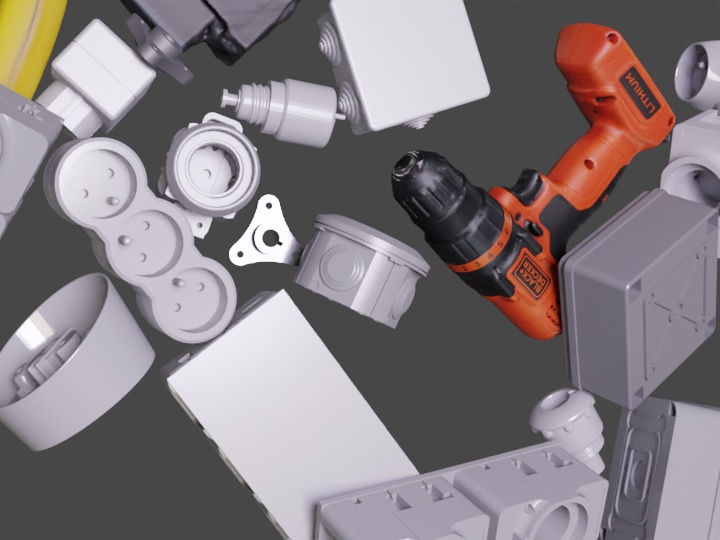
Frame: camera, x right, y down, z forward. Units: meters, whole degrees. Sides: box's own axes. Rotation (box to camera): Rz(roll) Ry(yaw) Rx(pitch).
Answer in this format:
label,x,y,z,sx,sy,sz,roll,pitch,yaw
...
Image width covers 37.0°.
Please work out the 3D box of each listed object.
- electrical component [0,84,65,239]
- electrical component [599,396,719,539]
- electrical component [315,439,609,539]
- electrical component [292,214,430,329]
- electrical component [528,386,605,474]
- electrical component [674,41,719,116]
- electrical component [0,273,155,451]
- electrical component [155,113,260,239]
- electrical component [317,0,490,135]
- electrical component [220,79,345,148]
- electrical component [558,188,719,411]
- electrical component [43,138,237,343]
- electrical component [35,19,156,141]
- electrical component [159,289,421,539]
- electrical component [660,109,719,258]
label,x,y,z,sx,sy,sz,roll,pitch,yaw
electrical component,-0.242,-0.036,0.594,0.089,0.061,0.150,29,104,-15
electrical component,0.219,0.148,0.754,0.057,0.078,0.113,13,86,-14
electrical component,0.065,0.184,0.675,0.186,0.060,0.105,-8,114,-31
electrical component,0.000,0.000,0.688,0.080,0.080,0.051,26,88,-15
electrical component,0.150,0.116,0.751,0.048,0.048,0.062,-34,106,-15
electrical component,0.278,-0.123,0.787,0.077,0.043,0.079,6,68,-17
electrical component,-0.171,0.055,0.626,0.099,0.099,0.064,-39,106,-14
electrical component,-0.094,-0.060,0.670,0.058,0.057,0.078,20,84,-16
electrical component,0.027,-0.142,0.713,0.100,0.048,0.099,-19,95,-17
electrical component,-0.051,-0.103,0.693,0.078,0.040,0.040,9,87,-17
electrical component,0.189,0.019,0.724,0.109,0.056,0.108,-35,131,-30
electrical component,-0.136,-0.019,0.647,0.052,0.074,0.138,-42,112,-16
electrical component,-0.168,-0.101,0.644,0.047,0.066,0.076,43,78,-12
electrical component,-0.046,0.097,0.681,0.089,0.062,0.150,-38,100,-14
electrical component,0.247,-0.060,0.755,0.056,0.050,0.089,-26,125,-43
